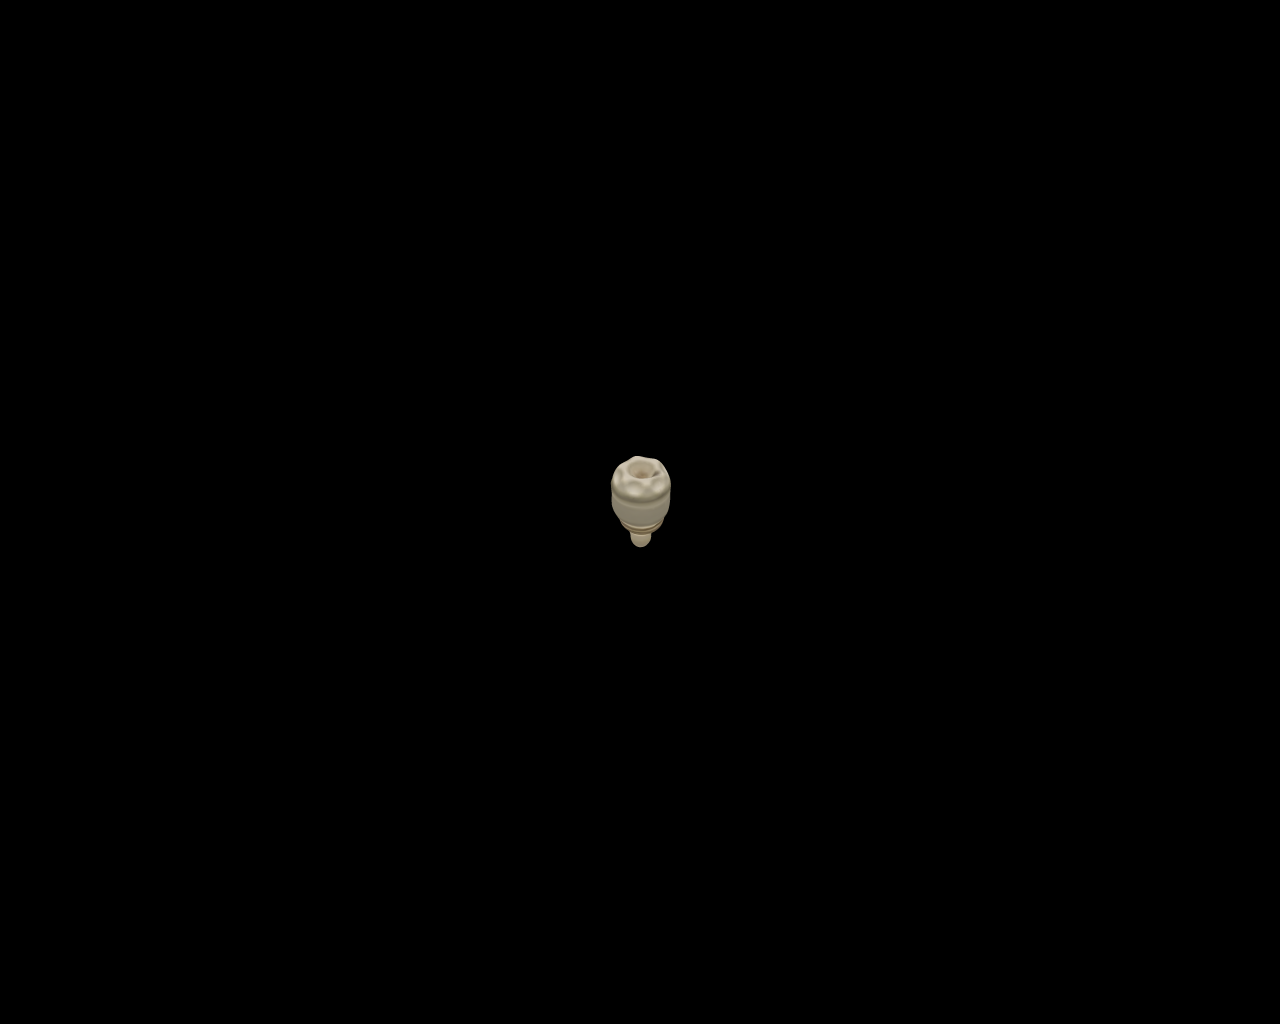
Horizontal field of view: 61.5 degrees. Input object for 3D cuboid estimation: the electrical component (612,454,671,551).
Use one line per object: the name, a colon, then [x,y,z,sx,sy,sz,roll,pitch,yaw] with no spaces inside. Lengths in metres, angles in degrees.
electrical component: [0.001,-0.003,0.650,0.035,0.061,0.035,0,40,0]
